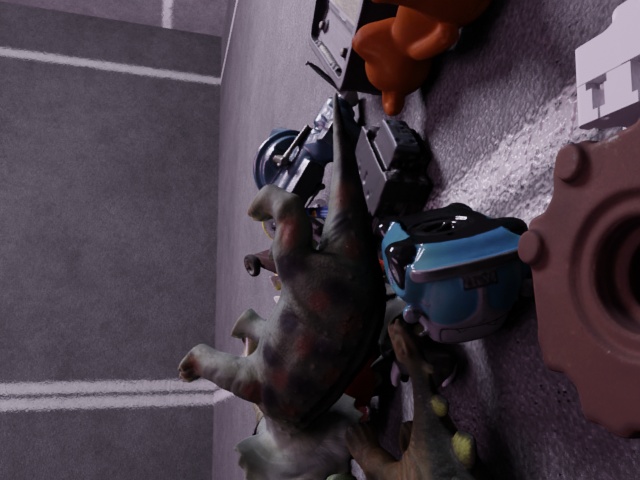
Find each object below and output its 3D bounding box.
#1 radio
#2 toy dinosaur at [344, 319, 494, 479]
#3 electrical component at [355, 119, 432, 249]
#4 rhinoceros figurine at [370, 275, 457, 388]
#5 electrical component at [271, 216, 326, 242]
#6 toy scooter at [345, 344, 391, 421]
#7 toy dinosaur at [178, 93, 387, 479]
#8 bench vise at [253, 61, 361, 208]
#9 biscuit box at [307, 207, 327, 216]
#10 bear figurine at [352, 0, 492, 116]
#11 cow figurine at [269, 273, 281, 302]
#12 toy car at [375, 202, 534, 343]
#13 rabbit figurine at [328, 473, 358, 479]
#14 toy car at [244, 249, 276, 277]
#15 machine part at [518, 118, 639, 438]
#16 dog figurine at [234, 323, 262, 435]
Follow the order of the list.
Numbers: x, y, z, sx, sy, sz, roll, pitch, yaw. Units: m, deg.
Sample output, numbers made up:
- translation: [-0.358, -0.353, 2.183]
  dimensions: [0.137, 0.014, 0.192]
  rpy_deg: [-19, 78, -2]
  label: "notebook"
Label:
- translation: [0.046, -0.298, 0.744]
  dimensions: [0.230, 0.073, 0.131]
  rpy_deg: [-108, 27, -52]
  label: "radio"
- translation: [0.103, 0.292, 0.393]
  dimensions: [0.198, 0.105, 0.471]
  rpy_deg: [156, 107, -67]
  label: "toy dinosaur"
- translation: [0.077, -0.069, 0.628]
  dimensions: [0.115, 0.058, 0.134]
  rpy_deg: [-108, 26, -46]
  label: "electrical component"
- translation: [0.077, 0.089, 0.566]
  dimensions: [0.190, 0.073, 0.112]
  rpy_deg: [-143, 59, -70]
  label: "rhinoceros figurine"
- translation: [-0.001, -0.002, 0.663]
  dimensions: [0.119, 0.075, 0.047]
  rpy_deg: [38, 107, 30]
  label: "electrical component"
- translation: [0.010, 0.198, 0.665]
  dimensions: [0.075, 0.135, 0.183]
  rpy_deg: [-119, 37, -64]
  label: "toy scooter"
- translation: [-0.005, 0.081, 0.518]
  dimensions: [0.131, 0.192, 0.404]
  rpy_deg: [-17, -46, -61]
  label: "toy dinosaur"
- translation: [-0.035, -0.147, 0.847]
  dimensions: [0.241, 0.129, 0.223]
  rpy_deg: [30, 102, 60]
  label: "bench vise"
- translation: [0.023, -0.018, 0.792]
  dimensions: [0.203, 0.059, 0.062]
  rpy_deg: [-172, 86, -73]
  label: "biscuit box"
- translation: [0.078, -0.221, 0.537]
  dimensions: [0.196, 0.132, 0.120]
  rpy_deg: [148, 131, -63]
  label: "bear figurine"
- translation: [-0.032, 0.074, 0.924]
  dimensions: [0.068, 0.098, 0.167]
  rpy_deg: [60, -179, -23]
  label: "cow figurine"
- translation: [0.105, 0.031, 0.444]
  dimensions: [0.162, 0.109, 0.102]
  rpy_deg: [-123, 22, -77]
  label: "toy car"
- translation: [-0.013, 0.396, 0.679]
  dimensions: [0.158, 0.121, 0.170]
  rpy_deg: [80, -161, -48]
  label: "rabbit figurine"
- translation: [-0.043, 0.042, 0.855]
  dimensions: [0.202, 0.089, 0.053]
  rpy_deg: [4, 111, 51]
  label: "toy car"
- translation: [0.178, 0.018, 0.273]
  dimensions: [0.179, 0.056, 0.179]
  rpy_deg: [-177, 90, -72]
  label: "machine part"
- translation: [-0.057, 0.225, 0.811]
  dimensions: [0.172, 0.121, 0.190]
  rpy_deg: [44, -147, -60]
  label: "dog figurine"
